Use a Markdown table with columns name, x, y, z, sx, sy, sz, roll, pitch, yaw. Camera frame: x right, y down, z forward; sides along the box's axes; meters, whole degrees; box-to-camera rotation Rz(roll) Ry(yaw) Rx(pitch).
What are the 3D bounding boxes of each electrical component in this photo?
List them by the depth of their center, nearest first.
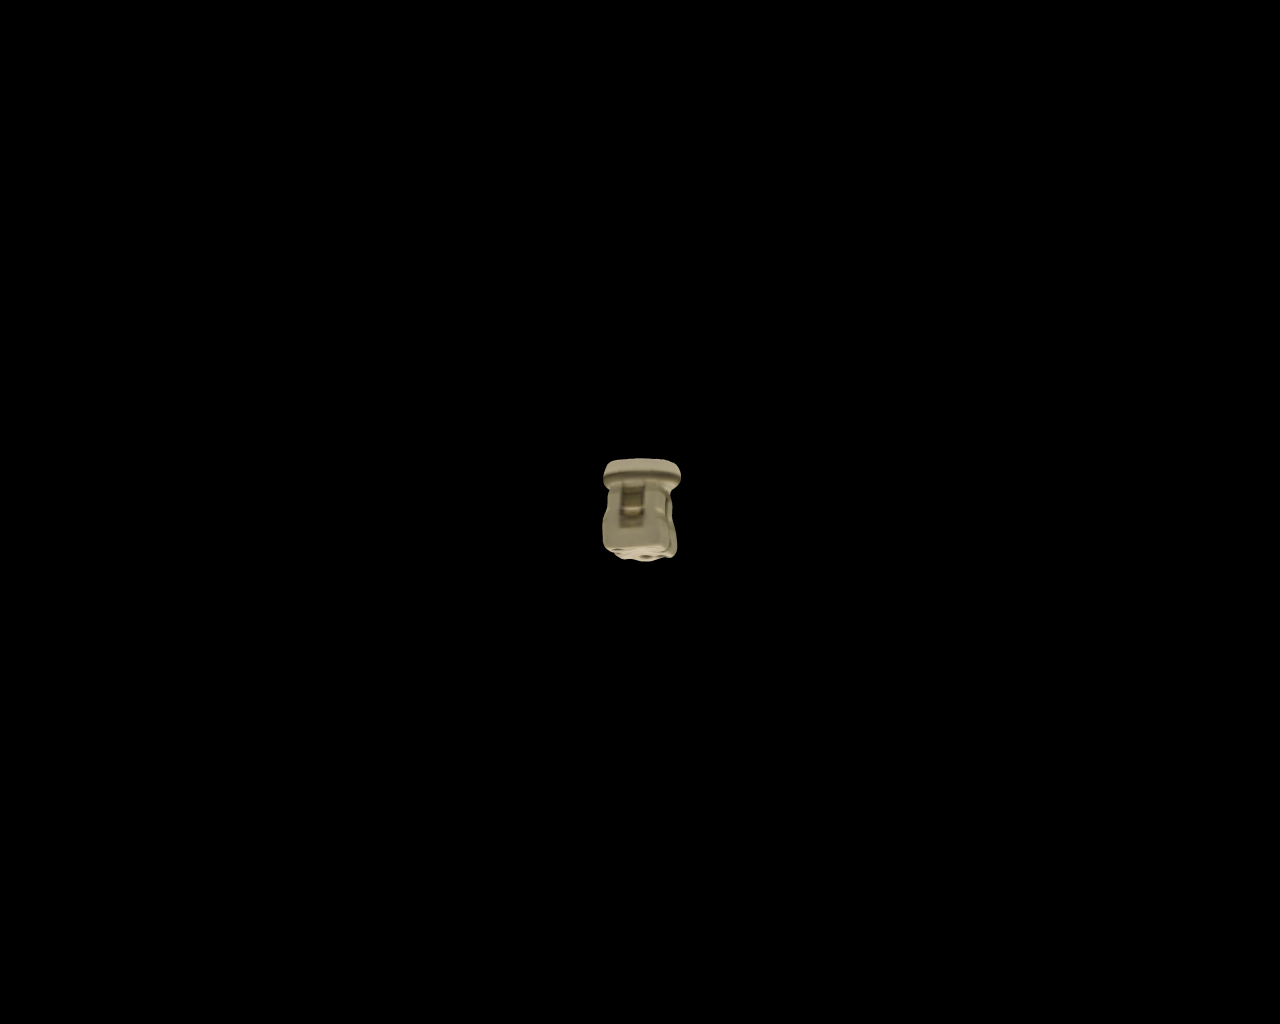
| name | x | y | z | sx | sy | sz | roll | pitch | yaw |
| --- | --- | --- | --- | --- | --- | --- | --- | --- | --- |
| electrical component | 0.001 | -0.003 | 0.650 | 0.048 | 0.055 | 0.066 | -2 | -12 | 11 |
